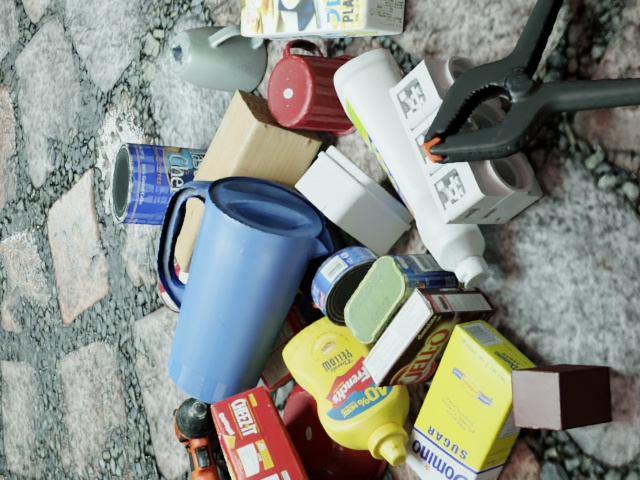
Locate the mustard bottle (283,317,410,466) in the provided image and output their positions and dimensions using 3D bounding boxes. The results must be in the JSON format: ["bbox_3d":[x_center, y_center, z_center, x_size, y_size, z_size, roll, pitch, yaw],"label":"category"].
[{"bbox_3d":[0.039,0.163,1.124,0.192,0.096,0.058,54,171,44],"label":"mustard bottle"}]

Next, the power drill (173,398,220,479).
[{"bbox_3d":[-0.140,0.291,1.335,0.184,0.057,0.188,115,142,-71],"label":"power drill"}]

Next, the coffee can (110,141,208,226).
[{"bbox_3d":[-0.183,-0.067,1.338,0.103,0.140,0.103,-177,90,-66],"label":"coffee can"}]

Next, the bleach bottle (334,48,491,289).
[{"bbox_3d":[0.098,-0.066,1.063,0.068,0.102,0.251,-27,64,1],"label":"bleach bottle"}]

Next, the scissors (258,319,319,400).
[{"bbox_3d":[-0.061,0.142,1.314,0.096,0.016,0.202,51,127,36],"label":"scissors"}]

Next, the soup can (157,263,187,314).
[{"bbox_3d":[-0.155,0.055,1.381,0.102,0.068,0.068,-18,78,48],"label":"soup can"}]

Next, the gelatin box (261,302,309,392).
[{"bbox_3d":[-0.044,0.126,1.258,0.089,0.030,0.073,-42,70,37],"label":"gelatin box"}]

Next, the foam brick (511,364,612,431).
[{"bbox_3d":[0.214,0.139,0.945,0.053,0.078,0.051,-4,86,49],"label":"foam brick"}]

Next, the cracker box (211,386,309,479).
[{"bbox_3d":[-0.049,0.289,1.174,0.214,0.072,0.164,81,165,-48],"label":"cracker box"}]

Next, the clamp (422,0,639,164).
[{"bbox_3d":[0.179,-0.142,0.945,0.210,0.036,0.164,-28,59,9],"label":"clamp"}]

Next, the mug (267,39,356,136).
[{"bbox_3d":[-0.008,-0.175,1.194,0.093,0.081,0.117,-34,65,45],"label":"mug"}]

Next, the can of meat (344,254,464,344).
[{"bbox_3d":[0.084,0.060,1.090,0.057,0.083,0.102,55,129,33],"label":"can of meat"}]

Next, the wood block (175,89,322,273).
[{"bbox_3d":[-0.092,-0.058,1.256,0.206,0.090,0.090,-61,31,21],"label":"wood block"}]

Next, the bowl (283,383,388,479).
[{"bbox_3d":[0.006,0.214,1.207,0.162,0.055,0.162,3,93,49],"label":"bowl"}]

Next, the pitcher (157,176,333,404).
[{"bbox_3d":[-0.101,0.056,1.191,0.149,0.144,0.243,49,127,46],"label":"pitcher"}]

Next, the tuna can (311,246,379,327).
[{"bbox_3d":[0.034,0.049,1.142,0.034,0.085,0.086,47,125,42],"label":"tuna can"}]

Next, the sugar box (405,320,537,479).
[{"bbox_3d":[0.145,0.174,1.038,0.093,0.048,0.176,44,127,39],"label":"sugar box"}]

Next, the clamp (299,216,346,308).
[{"bbox_3d":[-0.008,0.001,1.219,0.120,0.039,0.171,-28,55,54],"label":"clamp"}]

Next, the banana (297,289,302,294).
[{"bbox_3d":[-0.067,0.074,1.305,0.198,0.037,0.070,-44,74,40],"label":"banana"}]

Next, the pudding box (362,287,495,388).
[{"bbox_3d":[0.107,0.097,1.059,0.039,0.089,0.114,54,128,34],"label":"pudding box"}]
